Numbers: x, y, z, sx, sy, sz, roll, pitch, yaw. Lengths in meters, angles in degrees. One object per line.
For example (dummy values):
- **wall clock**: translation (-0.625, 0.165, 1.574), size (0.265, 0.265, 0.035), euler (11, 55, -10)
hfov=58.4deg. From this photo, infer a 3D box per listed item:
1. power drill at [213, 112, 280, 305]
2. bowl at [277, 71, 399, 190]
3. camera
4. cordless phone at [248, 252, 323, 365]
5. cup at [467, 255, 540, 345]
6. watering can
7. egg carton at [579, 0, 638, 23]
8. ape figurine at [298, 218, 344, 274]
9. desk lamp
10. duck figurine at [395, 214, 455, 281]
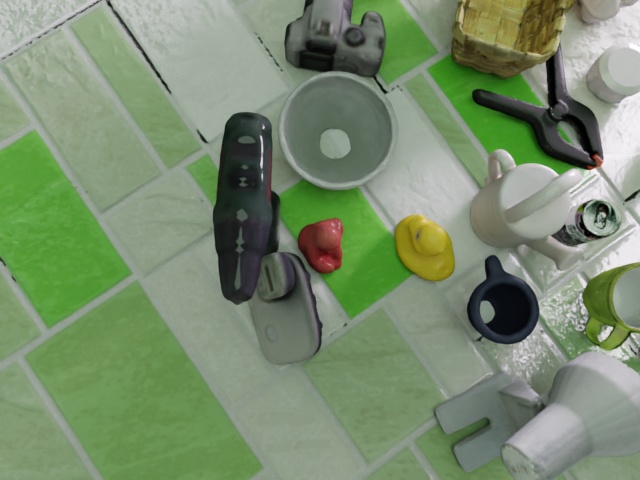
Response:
- **power drill**: translation (-0.090, -0.032, 0.722), size (0.075, 0.208, 0.230), euler (1, 83, -3)
- **bowl**: translation (0.023, -0.146, 0.810), size (0.167, 0.074, 0.167), euler (0, 83, -3)
- **camera**: translation (0.027, -0.320, 0.818), size (0.143, 0.100, 0.137), euler (8, 83, -2)
- **cordless phone**: translation (-0.046, 0.085, 0.722), size (0.094, 0.185, 0.147), euler (-18, 84, -5)
- **cup**: translation (0.235, 0.082, 0.784), size (0.091, 0.095, 0.118), euler (-11, 84, -4)
- **watering can**: translation (0.281, -0.043, 0.752), size (0.173, 0.194, 0.101), euler (38, 83, 2)
- **egg carton**: translation (0.418, -0.409, 0.868), size (0.107, 0.069, 0.150), euler (-33, 86, -7)
- **ape figurine**: translation (0.007, 0.003, 0.782), size (0.076, 0.092, 0.078), euler (33, 82, 1)
- **desk lamp**: translation (0.274, 0.228, 0.709), size (0.203, 0.213, 0.118), euler (-27, 85, -6)
- **duck figurine**: translation (0.152, 0.008, 0.793), size (0.077, 0.086, 0.104), euler (-33, 86, -6)
